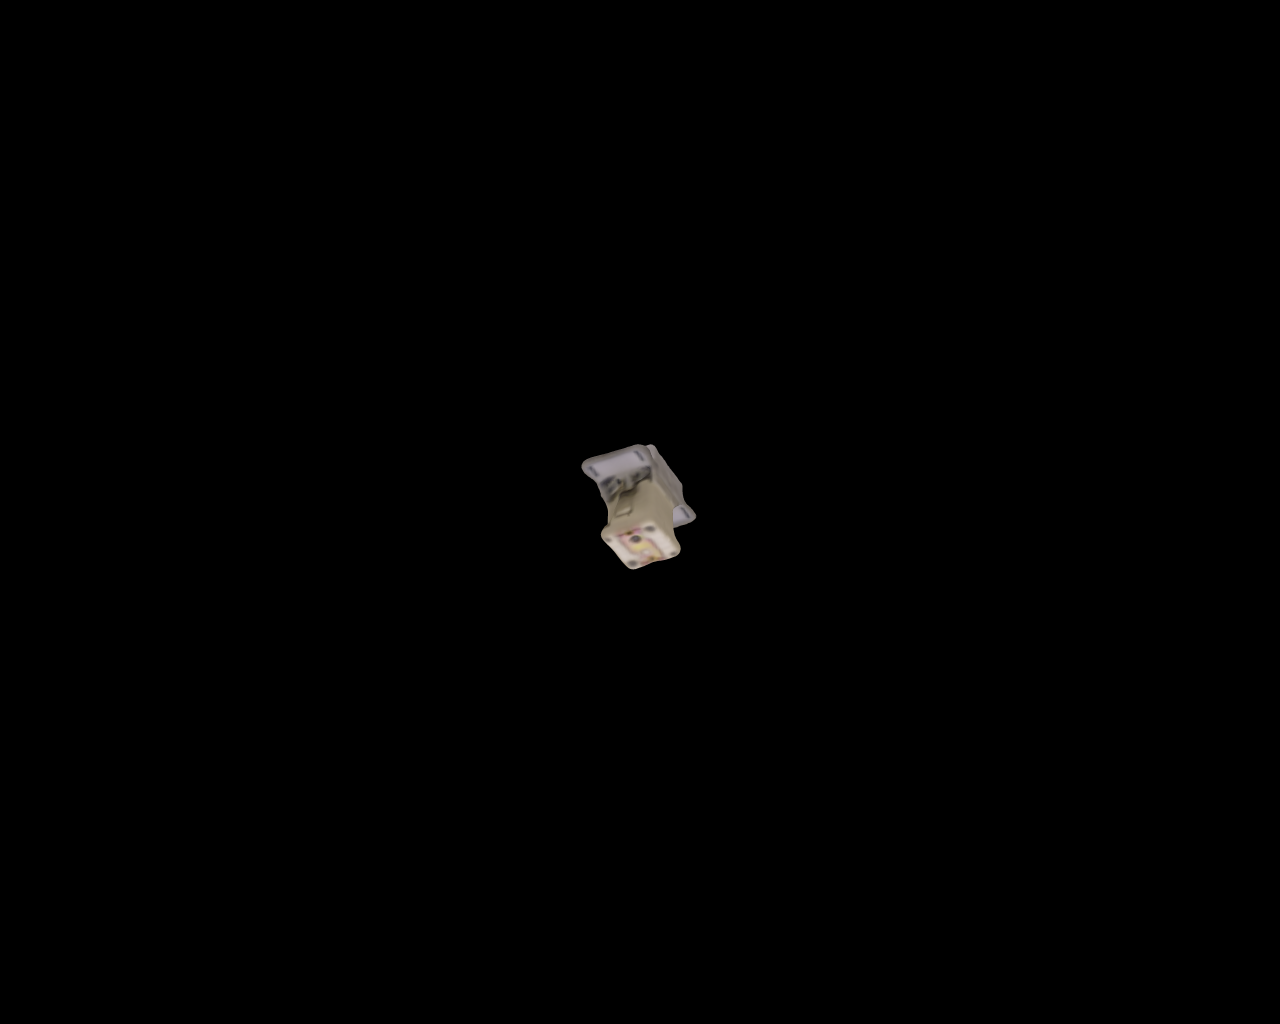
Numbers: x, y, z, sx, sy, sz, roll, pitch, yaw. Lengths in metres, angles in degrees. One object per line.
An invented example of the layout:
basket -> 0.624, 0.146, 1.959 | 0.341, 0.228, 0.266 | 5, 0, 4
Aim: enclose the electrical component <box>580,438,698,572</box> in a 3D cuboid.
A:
electrical component -> 0.001, -0.003, 0.650 | 0.042, 0.064, 0.081 | -17, -41, 21
